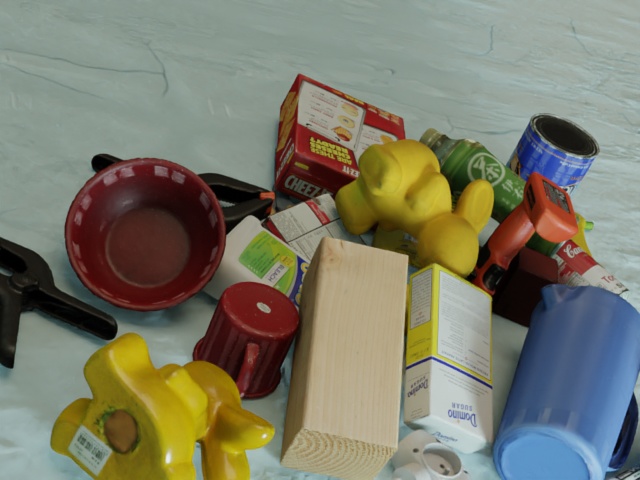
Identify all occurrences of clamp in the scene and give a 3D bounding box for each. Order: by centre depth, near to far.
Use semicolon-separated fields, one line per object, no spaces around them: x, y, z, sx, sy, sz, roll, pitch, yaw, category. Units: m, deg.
-0.286;0.056;1.008;0.172;0.039;0.120;36;30;25;clamp
-0.157;-0.049;1.220;0.209;0.036;0.165;-5;44;-26;clamp

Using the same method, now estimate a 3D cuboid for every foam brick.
0.248;0.056;1.295;0.053;0.078;0.051;23;36;-2;foam brick

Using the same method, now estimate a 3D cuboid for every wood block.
0.024;0.112;1.015;0.090;0.090;0.206;13;54;-9;wood block

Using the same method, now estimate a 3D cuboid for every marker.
0.341;0.250;1.141;0.120;0.020;0.020;-12;48;-41;marker

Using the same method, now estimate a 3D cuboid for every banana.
0.358;0.014;1.453;0.069;0.037;0.197;18;35;-6;banana

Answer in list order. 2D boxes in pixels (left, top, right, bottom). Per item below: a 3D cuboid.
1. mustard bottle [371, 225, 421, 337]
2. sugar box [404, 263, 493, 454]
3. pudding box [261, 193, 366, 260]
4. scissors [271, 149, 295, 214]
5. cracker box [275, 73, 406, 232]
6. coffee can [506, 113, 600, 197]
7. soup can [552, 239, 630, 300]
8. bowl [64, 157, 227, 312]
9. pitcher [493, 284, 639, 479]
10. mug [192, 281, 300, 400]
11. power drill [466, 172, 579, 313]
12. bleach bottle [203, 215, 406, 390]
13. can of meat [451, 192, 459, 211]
0.098;0.051;1.228;0.096;0.058;0.191;21;34;-2;mustard bottle
0.133;0.121;1.099;0.093;0.048;0.176;29;52;-29;sugar box
-0.008;0.001;1.229;0.113;0.039;0.090;-25;76;-45;pudding box
-0.065;-0.059;1.316;0.096;0.016;0.202;5;39;-26;scissors
0.028;-0.113;1.385;0.164;0.072;0.213;22;33;-14;cracker box
0.305;-0.089;1.467;0.102;0.140;0.103;16;35;-12;coffee can
0.332;0.056;1.354;0.068;0.069;0.102;-16;51;-43;soup can
-0.177;0.000;1.095;0.162;0.055;0.162;2;74;-6;bowl
0.268;0.171;1.122;0.149;0.145;0.242;19;36;14;pitcher
-0.071;0.102;1.036;0.093;0.082;0.117;19;34;-7;mug
0.211;0.025;1.219;0.057;0.188;0.184;32;29;-17;power drill
0.000;0.077;1.130;0.251;0.068;0.102;32;40;8;bleach bottle
0.145;-0.041;1.383;0.084;0.057;0.102;18;35;-6;can of meat
